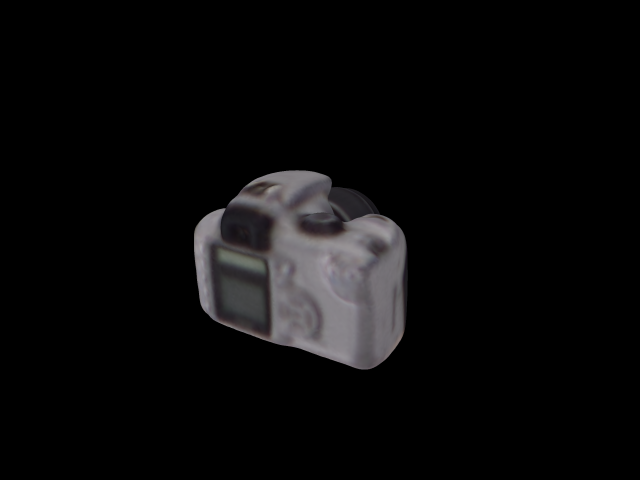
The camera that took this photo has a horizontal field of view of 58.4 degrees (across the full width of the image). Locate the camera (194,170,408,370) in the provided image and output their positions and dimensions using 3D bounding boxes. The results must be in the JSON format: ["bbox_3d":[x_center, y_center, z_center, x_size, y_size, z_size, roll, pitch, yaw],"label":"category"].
[{"bbox_3d":[0.004,0.001,0.400,0.142,0.101,0.137,13,26,29],"label":"camera"}]
